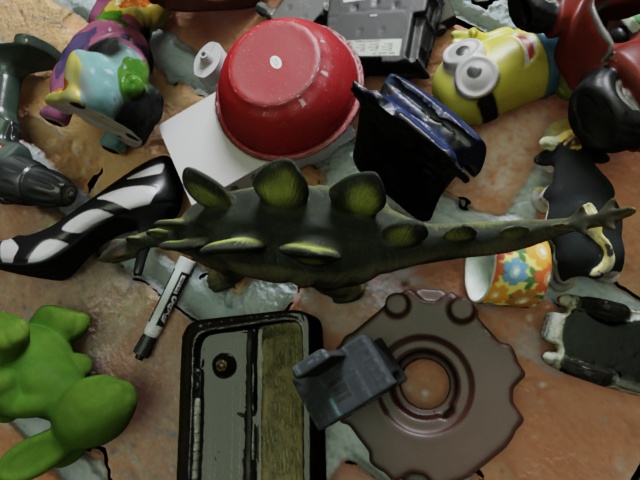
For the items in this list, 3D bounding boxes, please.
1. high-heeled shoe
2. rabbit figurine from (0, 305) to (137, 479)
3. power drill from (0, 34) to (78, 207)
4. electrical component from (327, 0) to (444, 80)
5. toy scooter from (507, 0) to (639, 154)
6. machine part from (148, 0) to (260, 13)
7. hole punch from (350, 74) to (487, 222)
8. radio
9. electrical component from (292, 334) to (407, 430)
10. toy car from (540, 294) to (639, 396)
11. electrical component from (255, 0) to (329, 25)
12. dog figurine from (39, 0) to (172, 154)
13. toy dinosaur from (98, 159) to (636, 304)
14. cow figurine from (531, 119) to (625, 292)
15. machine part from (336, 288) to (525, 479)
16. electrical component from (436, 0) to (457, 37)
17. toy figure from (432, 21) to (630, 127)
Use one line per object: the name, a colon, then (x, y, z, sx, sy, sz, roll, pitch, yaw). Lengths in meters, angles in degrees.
high-heeled shoe: (-0.279, -0.030, 0.615, 0.249, 0.086, 0.145, 2, 74, 9)
rabbit figurine: (-0.270, 0.161, 0.541, 0.170, 0.121, 0.159, 21, 89, 20)
power drill: (-0.381, -0.145, 0.672, 0.232, 0.086, 0.207, 5, 85, 17)
electrical component: (0.070, -0.243, 0.577, 0.115, 0.058, 0.134, 11, 88, 25)
toy scooter: (0.256, -0.166, 0.451, 0.135, 0.075, 0.184, -24, 78, -9)
machine part: (-0.122, -0.359, 0.577, 0.201, 0.200, 0.087, -24, 55, -40)
hole punch: (0.102, -0.098, 0.520, 0.092, 0.115, 0.142, -37, 70, -18)
radio: (-0.063, 0.185, 0.511, 0.131, 0.073, 0.229, -4, 75, 12)
electrical component: (0.021, 0.112, 0.429, 0.075, 0.119, 0.048, -34, 72, 5)
toy car: (0.294, 0.104, 0.457, 0.202, 0.056, 0.073, 16, 87, 18)
electrical component: (-0.021, -0.277, 0.630, 0.078, 0.045, 0.102, -46, 71, -2)
dog figurine: (-0.227, -0.221, 0.613, 0.192, 0.108, 0.219, 0, 73, 54)
toy dinosaur: (-0.001, -0.001, 0.478, 0.472, 0.198, 0.105, -4, 79, 14)
cow figurine: (0.231, -0.042, 0.486, 0.068, 0.098, 0.167, -8, 75, 18)
machine part: (0.097, 0.133, 0.496, 0.179, 0.056, 0.179, -3, 77, 13)
electrical component: (0.124, -0.256, 0.601, 0.094, 0.021, 0.063, -25, 73, 11)
toy figure: (0.202, -0.168, 0.533, 0.180, 0.089, 0.082, -18, 42, -2)
